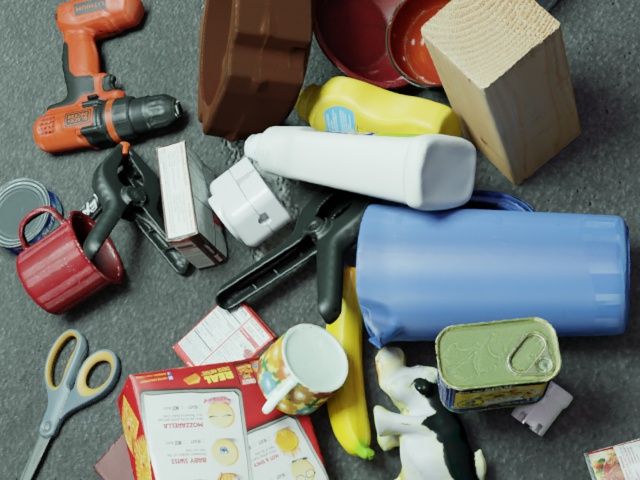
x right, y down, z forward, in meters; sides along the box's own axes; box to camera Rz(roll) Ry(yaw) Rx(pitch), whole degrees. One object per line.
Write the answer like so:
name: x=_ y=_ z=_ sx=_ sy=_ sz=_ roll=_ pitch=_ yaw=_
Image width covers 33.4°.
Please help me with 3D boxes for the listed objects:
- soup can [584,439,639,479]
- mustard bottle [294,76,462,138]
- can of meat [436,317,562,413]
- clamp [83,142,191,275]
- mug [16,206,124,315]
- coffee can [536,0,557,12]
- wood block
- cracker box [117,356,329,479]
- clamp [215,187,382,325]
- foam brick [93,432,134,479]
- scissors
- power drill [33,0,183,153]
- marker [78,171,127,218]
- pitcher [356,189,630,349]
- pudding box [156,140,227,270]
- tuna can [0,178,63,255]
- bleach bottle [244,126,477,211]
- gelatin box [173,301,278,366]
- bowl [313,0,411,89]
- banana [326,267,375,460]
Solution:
soup can: x=0.285 y=0.200 z=0.909 sx=0.102 sy=0.068 sz=0.068 roll=-19 pitch=65 yaw=10
mustard bottle: x=0.049 y=-0.122 z=1.098 sx=0.192 sy=0.096 sz=0.058 roll=21 pitch=66 yaw=26
can of meat: x=0.151 y=0.111 z=0.923 sx=0.102 sy=0.084 sz=0.057 roll=-6 pitch=65 yaw=2
clamp: x=-0.213 y=-0.036 z=1.154 sx=0.039 sy=0.120 sz=0.171 roll=-47 pitch=53 yaw=32
mug: x=-0.279 y=0.019 z=1.151 sx=0.081 sy=0.093 sz=0.117 roll=-32 pitch=104 yaw=10
coffee can: x=0.179 y=-0.298 z=1.120 sx=0.103 sy=0.102 sz=0.140 roll=-45 pitch=63 yaw=-2
wood block: x=0.175 y=-0.147 z=1.004 sx=0.090 sy=0.206 sz=0.091 roll=-40 pitch=63 yaw=0
cracker box: x=-0.082 y=0.221 z=0.982 sx=0.164 sy=0.072 sz=0.214 roll=-6 pitch=62 yaw=-26
clamp: x=-0.007 y=0.001 z=1.075 sx=0.165 sy=0.036 sz=0.209 roll=-2 pitch=45 yaw=40
foam brick: x=-0.174 y=0.226 z=1.049 sx=0.051 sy=0.078 sz=0.053 roll=40 pitch=86 yaw=25
scissors: x=-0.267 y=0.193 z=1.127 sx=0.096 sy=0.016 sz=0.201 roll=1 pitch=70 yaw=19
power drill: x=-0.247 y=-0.198 z=1.250 sx=0.185 sy=0.057 sz=0.187 roll=-8 pitch=67 yaw=15
marker: x=-0.263 y=-0.032 z=1.212 sx=0.020 sy=0.020 sz=0.121 roll=40 pitch=85 yaw=27
pitcher: x=0.161 y=0.024 z=0.994 sx=0.243 sy=0.145 sz=0.149 roll=0 pitch=91 yaw=15
pudding box: x=-0.136 y=-0.037 z=1.131 sx=0.039 sy=0.090 sz=0.113 roll=-17 pitch=65 yaw=10
tuna can: x=-0.340 y=-0.026 z=1.228 sx=0.086 sy=0.033 sz=0.086 roll=-7 pitch=68 yaw=16
bleach bottle: x=0.021 y=-0.078 z=1.033 sx=0.251 sy=0.102 sz=0.068 roll=11 pitch=99 yaw=39
gelatin box: x=-0.095 y=0.109 z=1.094 sx=0.089 sy=0.030 sz=0.073 roll=-43 pitch=61 yaw=-2
bowl: x=0.050 y=-0.233 z=1.138 sx=0.055 sy=0.162 sz=0.162 roll=-17 pitch=54 yaw=62
banana: x=0.030 y=0.126 z=1.029 sx=0.070 sy=0.037 sz=0.198 roll=-42 pitch=45 yaw=48
